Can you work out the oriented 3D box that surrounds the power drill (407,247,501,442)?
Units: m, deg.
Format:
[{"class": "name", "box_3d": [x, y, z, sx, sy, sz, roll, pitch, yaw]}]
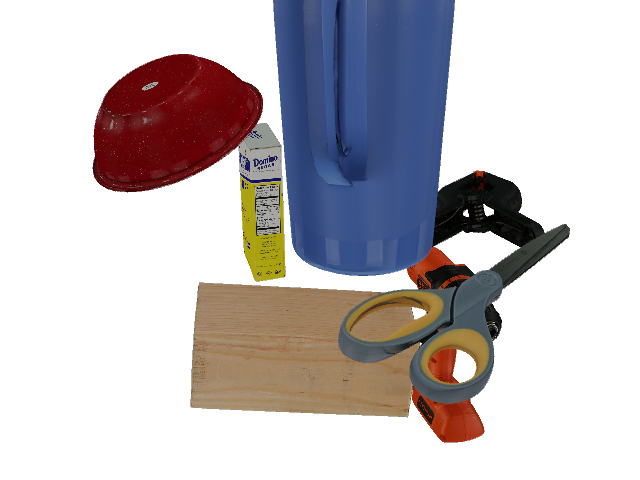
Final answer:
[{"class": "power drill", "box_3d": [0.143, 0.118, 1.140, 0.057, 0.188, 0.184, -6, 24, -13]}]

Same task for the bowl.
[{"class": "bowl", "box_3d": [-0.133, -0.111, 0.910, 0.162, 0.055, 0.162, -17, 35, 12]}]

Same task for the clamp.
[{"class": "clamp", "box_3d": [0.145, -0.024, 0.932, 0.120, 0.039, 0.171, 6, 25, 20]}]

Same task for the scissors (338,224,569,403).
[{"class": "scissors", "box_3d": [0.105, 0.041, 0.635, 0.201, 0.016, 0.096, -17, 43, -28]}]

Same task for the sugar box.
[{"class": "sugar box", "box_3d": [-0.074, -0.048, 1.324, 0.048, 0.176, 0.093, -9, 25, -11]}]

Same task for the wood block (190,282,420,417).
[{"class": "wood block", "box_3d": [-0.018, 0.105, 1.021, 0.206, 0.090, 0.091, 3, 28, -5]}]

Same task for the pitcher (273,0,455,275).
[{"class": "pitcher", "box_3d": [0.027, -0.098, 0.763, 0.149, 0.243, 0.145, -12, 25, -26]}]
